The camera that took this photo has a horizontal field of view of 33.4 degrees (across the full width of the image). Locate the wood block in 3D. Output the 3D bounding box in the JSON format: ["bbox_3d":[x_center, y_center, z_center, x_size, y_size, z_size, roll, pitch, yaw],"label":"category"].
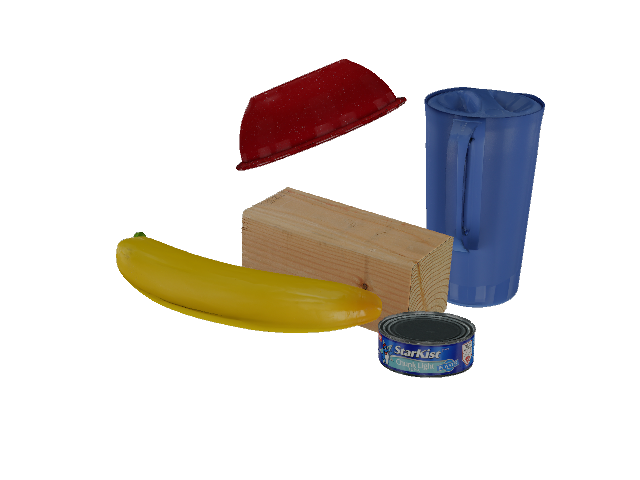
[{"bbox_3d":[0.025,0.022,1.126,0.206,0.091,0.090,18,31,29],"label":"wood block"}]

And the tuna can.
[{"bbox_3d":[0.093,0.091,0.941,0.086,0.034,0.086,0,14,0],"label":"tuna can"}]

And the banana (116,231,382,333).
[{"bbox_3d":[-0.061,0.025,0.675,0.198,0.037,0.069,16,33,27],"label":"banana"}]

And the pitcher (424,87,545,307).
[{"bbox_3d":[0.178,-0.046,1.226,0.149,0.243,0.145,-9,24,-21],"label":"pitcher"}]

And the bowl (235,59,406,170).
[{"bbox_3d":[-0.010,-0.117,0.936,0.162,0.055,0.162,-22,9,4],"label":"bowl"}]
